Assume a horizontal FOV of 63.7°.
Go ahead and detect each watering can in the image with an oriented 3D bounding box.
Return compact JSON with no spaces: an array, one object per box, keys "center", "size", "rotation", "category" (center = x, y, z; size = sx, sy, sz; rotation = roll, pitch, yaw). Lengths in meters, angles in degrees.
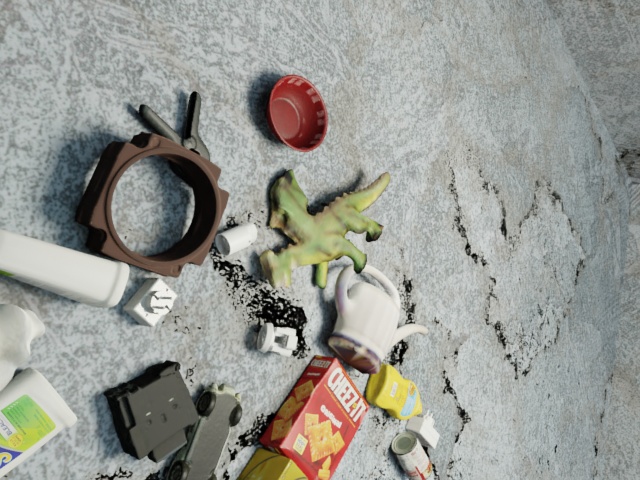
[{"center":[0.136,0.203,1.181],"size":[0.103,0.229,0.342],"rotation":[-6,-41,46],"category":"watering can"}]

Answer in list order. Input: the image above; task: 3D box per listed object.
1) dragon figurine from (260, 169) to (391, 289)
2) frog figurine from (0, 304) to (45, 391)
[{"center":[0.003,-0.055,1.091],"size":[0.240,0.419,0.121],"rotation":[41,-33,-25],"category":"dragon figurine"},{"center":[-0.440,0.131,0.646],"size":[0.122,0.136,0.162],"rotation":[-38,12,15],"category":"frog figurine"}]
